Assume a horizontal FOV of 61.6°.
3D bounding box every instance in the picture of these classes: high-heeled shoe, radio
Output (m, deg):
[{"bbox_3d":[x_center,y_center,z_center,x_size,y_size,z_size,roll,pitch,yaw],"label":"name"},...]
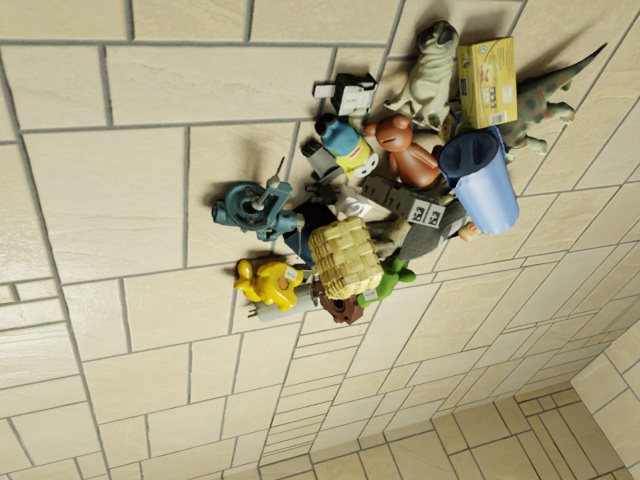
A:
[{"bbox_3d":[0.308,-0.033,1.379,0.249,0.086,0.145,-39,168,19],"label":"high-heeled shoe"},{"bbox_3d":[-0.003,-0.004,1.392,0.131,0.073,0.229,-30,142,10],"label":"radio"}]

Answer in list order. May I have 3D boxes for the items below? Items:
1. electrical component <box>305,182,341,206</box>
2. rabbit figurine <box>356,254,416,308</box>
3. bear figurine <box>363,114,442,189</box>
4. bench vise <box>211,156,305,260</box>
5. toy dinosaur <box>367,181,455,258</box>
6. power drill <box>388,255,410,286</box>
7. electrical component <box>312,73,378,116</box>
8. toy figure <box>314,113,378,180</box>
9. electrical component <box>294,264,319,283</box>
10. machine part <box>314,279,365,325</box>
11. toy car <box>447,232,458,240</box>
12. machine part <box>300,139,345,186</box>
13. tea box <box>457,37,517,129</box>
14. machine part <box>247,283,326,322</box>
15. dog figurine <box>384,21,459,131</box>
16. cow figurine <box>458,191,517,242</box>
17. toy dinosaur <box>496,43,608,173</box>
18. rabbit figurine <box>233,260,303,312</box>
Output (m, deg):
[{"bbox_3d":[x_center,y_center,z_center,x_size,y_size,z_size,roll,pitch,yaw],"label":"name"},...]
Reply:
[{"bbox_3d":[0.012,-0.108,1.273,0.094,0.063,0.021,0,137,-30],"label":"electrical component"},{"bbox_3d":[0.173,0.091,1.463,0.159,0.121,0.170,-28,176,24],"label":"rabbit figurine"},{"bbox_3d":[0.193,-0.215,1.216,0.120,0.132,0.195,-16,123,36],"label":"bear figurine"},{"bbox_3d":[-0.116,-0.070,1.189,0.223,0.129,0.240,17,150,-18],"label":"bench vise"},{"bbox_3d":[0.262,-0.063,1.443,0.471,0.105,0.198,-42,146,26],"label":"toy dinosaur"},{"bbox_3d":[0.161,0.114,1.620,0.207,0.086,0.231,-20,150,-29],"label":"power drill"},{"bbox_3d":[0.049,-0.292,1.076,0.119,0.048,0.074,-7,140,-23],"label":"electrical component"},{"bbox_3d":[0.059,-0.208,1.161,0.082,0.089,0.180,-27,137,28],"label":"toy figure"},{"bbox_3d":[-0.053,0.098,1.514,0.102,0.045,0.078,7,133,-35],"label":"electrical component"},{"bbox_3d":[0.056,0.159,1.545,0.056,0.179,0.179,-30,151,-33],"label":"machine part"},{"bbox_3d":[0.386,-0.032,1.581,0.202,0.056,0.073,-18,149,-4],"label":"toy car"},{"bbox_3d":[0.006,-0.173,1.211,0.084,0.039,0.138,-25,146,12],"label":"machine part"},{"bbox_3d":[0.346,-0.325,1.113,0.098,0.068,0.169,-13,110,-12],"label":"tea box"},{"bbox_3d":[-0.096,0.179,1.543,0.243,0.079,0.079,-18,145,11],"label":"machine part"},{"bbox_3d":[0.238,-0.334,1.096,0.190,0.121,0.172,-63,164,20],"label":"dog figurine"},{"bbox_3d":[0.461,-0.070,1.480,0.195,0.085,0.127,-44,171,1],"label":"cow figurine"},{"bbox_3d":[0.475,-0.292,1.258,0.192,0.131,0.404,-2,133,-28],"label":"toy dinosaur"},{"bbox_3d":[-0.155,0.125,1.431,0.162,0.122,0.173,23,153,-31],"label":"rabbit figurine"}]
